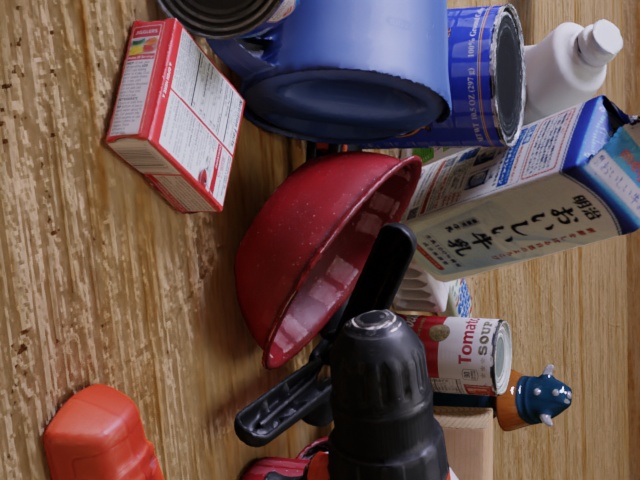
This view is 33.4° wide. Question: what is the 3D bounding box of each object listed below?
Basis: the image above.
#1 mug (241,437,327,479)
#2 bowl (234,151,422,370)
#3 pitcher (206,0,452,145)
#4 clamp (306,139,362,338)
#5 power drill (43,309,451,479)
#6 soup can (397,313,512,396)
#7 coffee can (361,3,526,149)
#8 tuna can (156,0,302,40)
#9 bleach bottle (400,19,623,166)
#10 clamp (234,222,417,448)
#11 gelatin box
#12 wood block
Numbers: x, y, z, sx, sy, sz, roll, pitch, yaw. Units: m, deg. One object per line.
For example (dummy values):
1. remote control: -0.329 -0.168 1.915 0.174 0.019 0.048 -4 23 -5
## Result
1. mug: -0.002 0.175 0.694 0.117 0.082 0.093 -68 149 -41
2. bowl: -0.004 0.001 0.664 0.162 0.055 0.162 -50 167 -16
3. pitcher: 0.012 -0.193 0.678 0.149 0.145 0.243 62 30 -75
4. clamp: 0.014 -0.006 0.784 0.171 0.039 0.120 70 25 -48
5. power drill: -0.031 0.113 0.486 0.057 0.188 0.184 -42 131 -58
6. soup can: 0.112 0.101 0.941 0.068 0.102 0.068 2 90 -67
7. coffee can: 0.072 -0.118 0.787 0.102 0.140 0.103 1 90 -67
8. tuna can: -0.048 -0.150 0.568 0.033 0.086 0.086 -27 115 -67
9. bleach bottle: 0.157 -0.113 0.884 0.068 0.251 0.102 22 61 -18
10. clamp: 0.008 0.088 0.725 0.164 0.036 0.210 -49 163 -16
11. gelatin box: -0.076 -0.064 0.576 0.089 0.030 0.073 49 45 -59
12. wood block: 0.103 0.255 0.927 0.090 0.091 0.206 -11 101 -76
